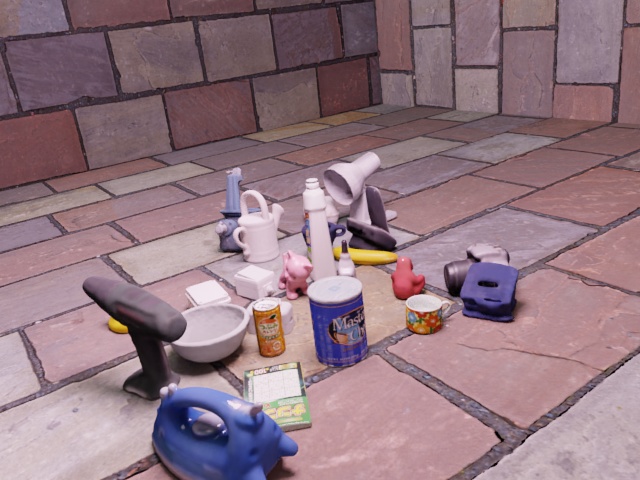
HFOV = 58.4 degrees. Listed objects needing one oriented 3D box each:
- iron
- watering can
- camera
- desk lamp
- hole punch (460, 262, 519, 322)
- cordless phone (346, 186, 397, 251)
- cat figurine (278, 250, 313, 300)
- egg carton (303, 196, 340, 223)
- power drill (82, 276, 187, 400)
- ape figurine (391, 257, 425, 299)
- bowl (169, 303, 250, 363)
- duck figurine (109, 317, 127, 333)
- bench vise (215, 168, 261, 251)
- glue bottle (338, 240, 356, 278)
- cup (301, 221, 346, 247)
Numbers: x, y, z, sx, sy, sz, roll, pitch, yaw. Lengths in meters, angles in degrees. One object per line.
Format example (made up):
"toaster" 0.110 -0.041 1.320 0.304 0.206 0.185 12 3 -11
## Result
"iron" -0.167 0.270 0.835 0.257 0.141 0.119 6 25 30
"watering can" -0.170 -0.047 1.574 0.100 0.194 0.173 1 23 20
"camera" 0.344 0.060 1.274 0.137 0.101 0.143 -7 21 1
"desk lamp" 0.119 -0.145 1.711 0.204 0.214 0.117 -23 26 -35
"hole punch" 0.349 0.105 1.172 0.108 0.091 0.101 6 25 29
"cordless phone" 0.131 -0.064 1.539 0.094 0.185 0.147 -21 25 -32
"cat figurine" -0.059 0.071 1.345 0.067 0.118 0.127 -15 23 -20
"egg carton" 0.001 -0.089 1.803 0.107 0.069 0.150 -9 21 -6
"power drill" -0.329 0.175 1.036 0.228 0.209 0.076 7 25 31
"ape figurine" 0.192 0.080 1.282 0.077 0.092 0.076 11 28 38
"bowl" -0.219 0.195 1.137 0.167 0.075 0.167 -6 21 3
"duck figurine" -0.431 0.156 1.285 0.104 0.086 0.077 0 22 16
"bench vise" -0.239 -0.089 1.668 0.121 0.220 0.207 -6 21 2
"glue bottle" 0.058 0.081 1.208 0.037 0.173 0.078 -5 21 4
"cup" 0.014 0.005 1.522 0.117 0.095 0.091 -7 21 -1
